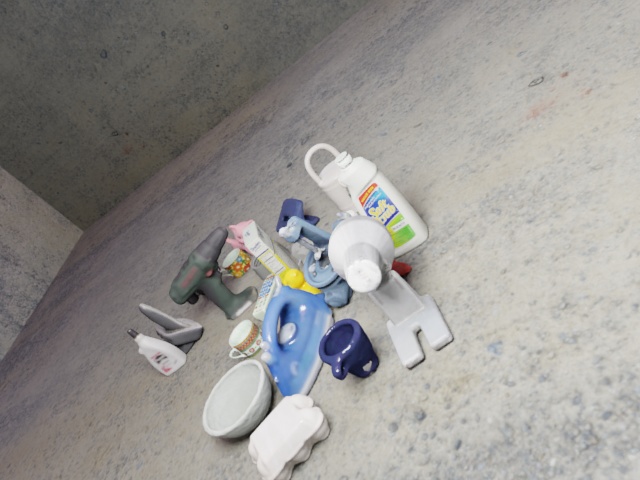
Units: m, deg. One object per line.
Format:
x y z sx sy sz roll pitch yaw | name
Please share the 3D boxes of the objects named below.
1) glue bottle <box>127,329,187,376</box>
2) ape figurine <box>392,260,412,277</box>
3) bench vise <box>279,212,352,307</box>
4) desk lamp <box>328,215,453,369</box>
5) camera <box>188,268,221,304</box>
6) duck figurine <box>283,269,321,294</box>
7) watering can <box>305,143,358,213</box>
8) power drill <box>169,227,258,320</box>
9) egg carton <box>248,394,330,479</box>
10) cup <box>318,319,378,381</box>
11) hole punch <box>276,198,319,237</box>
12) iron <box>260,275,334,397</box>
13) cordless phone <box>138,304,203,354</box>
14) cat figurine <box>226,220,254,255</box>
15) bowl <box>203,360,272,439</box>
-0.435 0.286 1.498 0.078 0.173 0.037 -39 27 11 | glue bottle
0.125 0.043 1.145 0.076 0.092 0.077 -36 28 17 | ape figurine
0.002 0.010 1.222 0.121 0.220 0.207 -30 30 26 | bench vise
0.109 0.075 0.985 0.118 0.214 0.203 -39 27 12 | desk lamp
-0.373 0.122 1.726 0.143 0.101 0.136 -46 27 -3 | camera
-0.041 0.100 1.304 0.104 0.086 0.077 -8 44 50 | duck figurine
0.044 -0.161 1.435 0.172 0.194 0.101 0 51 54 | watering can
-0.264 0.102 1.480 0.229 0.209 0.075 -42 27 5 | power drill
-0.056 0.343 0.997 0.150 0.069 0.107 -48 27 -7 | egg carton
0.057 0.208 1.001 0.091 0.095 0.118 -29 31 29 | cup
-0.073 -0.052 1.562 0.101 0.091 0.108 -53 28 -16 | hole punch
-0.066 0.194 1.143 0.118 0.142 0.258 -27 32 31 | iron
-0.422 0.218 1.561 0.147 0.185 0.094 3 53 56 | cordless phone
-0.229 -0.008 1.688 0.127 0.118 0.067 -22 35 38 | cat figurine
-0.152 0.329 1.147 0.167 0.075 0.167 -33 29 22 | bowl
